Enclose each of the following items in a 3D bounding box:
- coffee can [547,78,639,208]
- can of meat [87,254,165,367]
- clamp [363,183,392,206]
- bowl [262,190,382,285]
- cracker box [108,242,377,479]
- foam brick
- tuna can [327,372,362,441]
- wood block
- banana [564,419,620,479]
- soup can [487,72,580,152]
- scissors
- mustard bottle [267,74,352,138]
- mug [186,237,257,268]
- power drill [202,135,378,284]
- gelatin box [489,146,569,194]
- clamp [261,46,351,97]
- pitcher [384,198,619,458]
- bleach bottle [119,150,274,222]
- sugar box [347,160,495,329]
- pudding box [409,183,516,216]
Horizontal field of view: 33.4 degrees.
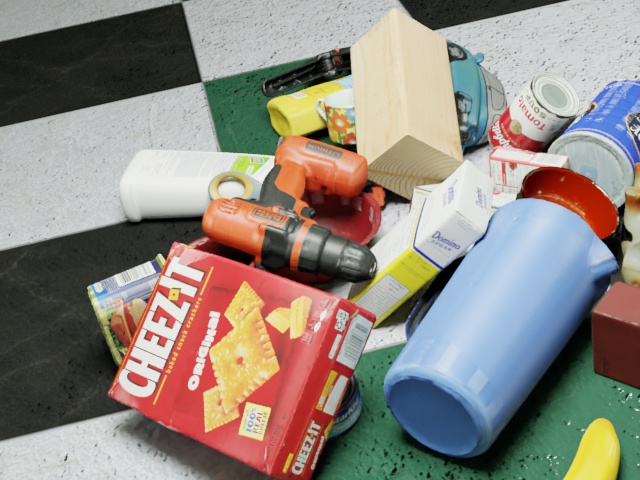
[{"bbox_3d":[0.335,-0.110,1.226,0.103,0.103,0.140,15,42,32],"label":"coffee can"},{"bbox_3d":[-0.184,0.077,1.096,0.083,0.102,0.057,-22,36,-13],"label":"can of meat"},{"bbox_3d":[0.043,-0.091,1.334,0.120,0.039,0.171,-14,28,5],"label":"clamp"},{"bbox_3d":[-0.008,0.001,1.197,0.162,0.055,0.162,-7,34,5],"label":"bowl"},{"bbox_3d":[-0.076,0.107,0.971,0.214,0.072,0.164,17,80,37],"label":"cracker box"},{"bbox_3d":[0.284,0.087,0.978,0.053,0.078,0.051,19,45,36],"label":"foam brick"},{"bbox_3d":[-0.004,0.149,1.001,0.086,0.034,0.086,-7,34,5],"label":"tuna can"},{"bbox_3d":[0.101,-0.164,1.286,0.090,0.090,0.206,-37,42,39],"label":"wood block"},{"bbox_3d":[0.190,0.210,0.860,0.197,0.037,0.070,-31,41,-27],"label":"banana"},{"bbox_3d":[0.256,-0.144,1.281,0.068,0.102,0.068,13,55,-19],"label":"soup can"},{"bbox_3d":[-0.046,-0.063,1.266,0.202,0.016,0.096,-27,80,1],"label":"scissors"},{"bbox_3d":[0.030,-0.193,1.464,0.191,0.058,0.096,-21,21,-15],"label":"mustard bottle"},{"bbox_3d":[-0.094,0.055,1.119,0.117,0.081,0.093,15,42,32],"label":"mug"},{"bbox_3d":[-0.009,-0.034,1.129,0.184,0.057,0.187,19,36,9],"label":"power drill"},{"bbox_3d":[0.238,-0.064,1.212,0.089,0.073,0.030,12,39,30],"label":"gelatin box"},{"bbox_3d":[0.003,-0.247,1.522,0.164,0.036,0.210,-16,13,8],"label":"clamp"},{"bbox_3d":[0.154,0.081,0.988,0.145,0.149,0.242,35,52,11],"label":"pitcher"},{"bbox_3d":[-0.113,-0.067,1.321,0.251,0.068,0.102,2,37,13],"label":"bleach bottle"},{"bbox_3d":[0.101,0.006,1.078,0.176,0.048,0.093,-41,17,36],"label":"sugar box"},{"bbox_3d":[0.170,-0.035,1.192,0.114,0.039,0.089,15,17,35],"label":"pudding box"}]
